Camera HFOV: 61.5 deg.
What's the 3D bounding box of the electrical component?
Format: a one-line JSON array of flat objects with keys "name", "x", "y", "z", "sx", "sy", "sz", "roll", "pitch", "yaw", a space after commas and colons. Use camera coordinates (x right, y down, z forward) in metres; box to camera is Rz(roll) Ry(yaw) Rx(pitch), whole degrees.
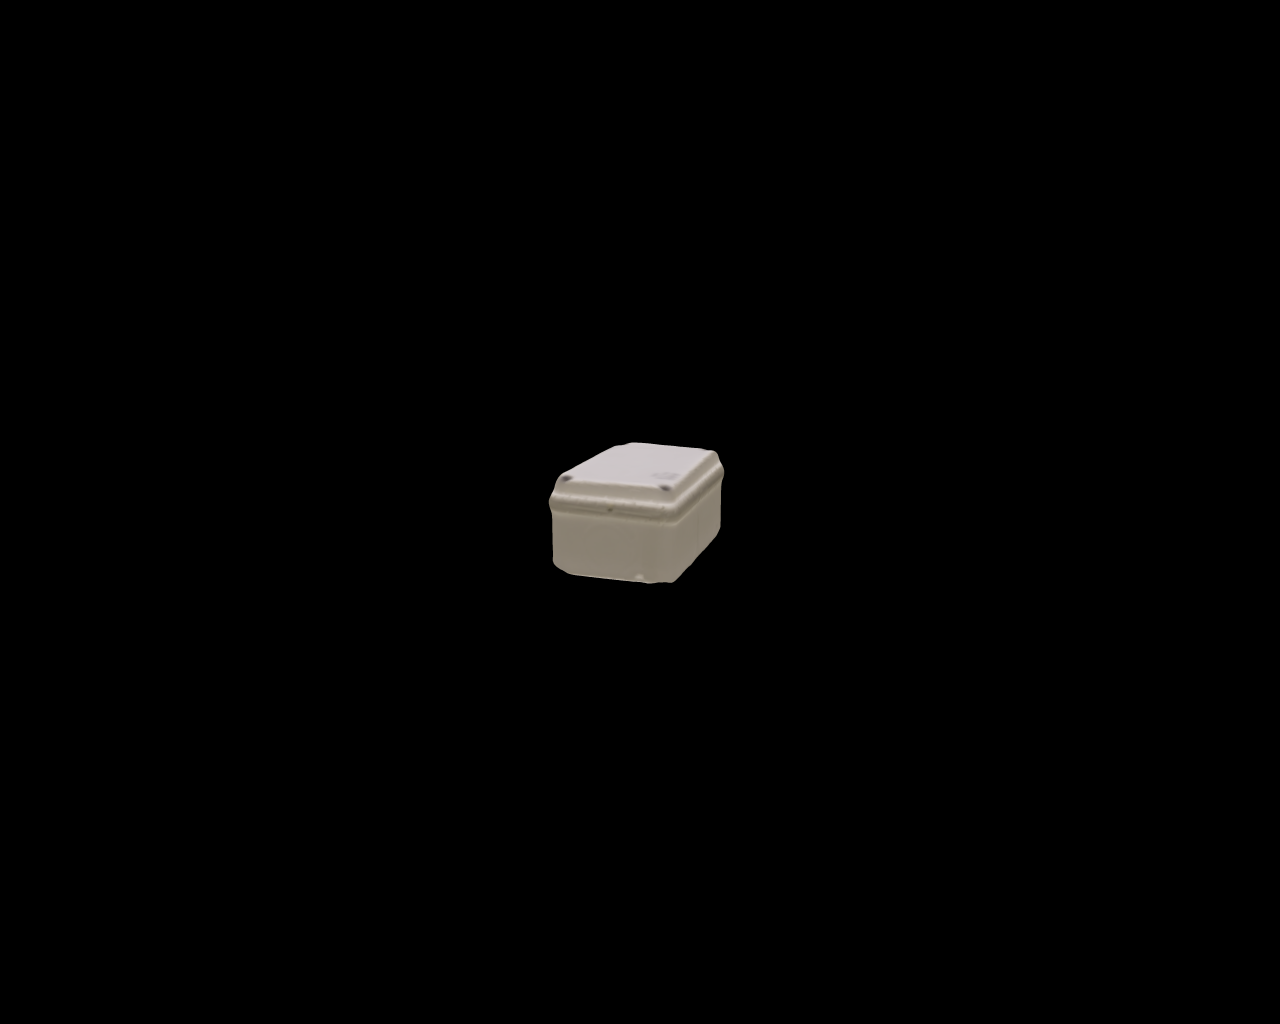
[{"name": "electrical component", "x": 0.001, "y": -0.003, "z": 0.650, "sx": 0.078, "sy": 0.057, "sz": 0.113, "roll": 6, "pitch": 17, "yaw": 19}]
